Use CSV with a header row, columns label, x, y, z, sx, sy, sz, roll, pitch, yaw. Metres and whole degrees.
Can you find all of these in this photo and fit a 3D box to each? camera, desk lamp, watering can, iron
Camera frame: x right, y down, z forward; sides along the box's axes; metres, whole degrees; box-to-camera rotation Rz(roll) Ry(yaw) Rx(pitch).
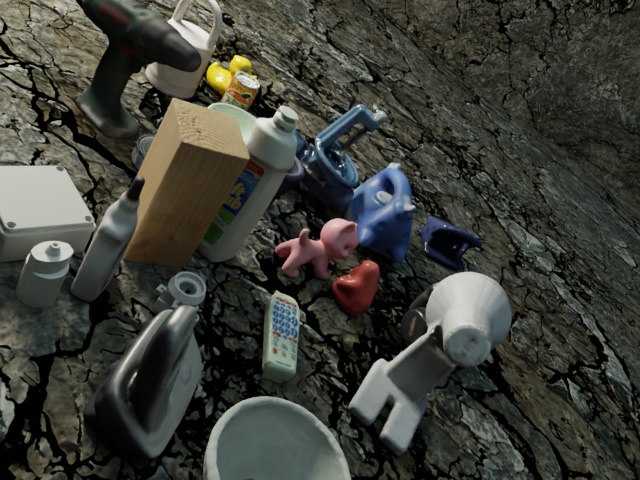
label,x,y,z,sx,sy,sz,roll,pitch,yaw
camera,0.203,0.133,0.968,0.137,0.100,0.143,11,41,-35
desk lamp,0.167,0.159,0.795,0.118,0.213,0.204,40,32,5
watering can,-0.251,-0.371,1.081,0.101,0.194,0.173,28,33,-14
iron,0.130,-0.080,1.128,0.119,0.141,0.258,24,35,-19

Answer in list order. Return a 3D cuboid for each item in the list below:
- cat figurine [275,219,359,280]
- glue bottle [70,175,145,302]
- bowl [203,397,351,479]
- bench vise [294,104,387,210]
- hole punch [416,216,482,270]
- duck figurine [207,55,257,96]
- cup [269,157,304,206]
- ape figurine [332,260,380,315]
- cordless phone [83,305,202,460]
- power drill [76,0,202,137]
label,x,y,z,sx,sy,sz,roll,pitch,yaw
cat figurine,0.009,0.003,0.929,0.128,0.117,0.067,5,44,-41
glue bottle,-0.235,-0.008,0.657,0.037,0.173,0.078,28,33,-14
bowl,-0.053,0.254,0.594,0.168,0.074,0.167,25,34,-18
bench vise,0.010,-0.172,1.057,0.208,0.219,0.121,18,37,-28
hole punch,0.276,-0.009,1.226,0.109,0.091,0.101,25,34,-19
duck figurine,-0.184,-0.355,1.225,0.105,0.086,0.077,33,32,-7
cup,-0.090,-0.099,0.985,0.092,0.095,0.118,34,32,-5
ape figurine,0.065,0.069,0.924,0.078,0.092,0.076,18,37,-27
cordless phone,-0.149,0.115,0.575,0.094,0.185,0.147,31,33,-10
power drill,-0.297,-0.270,0.896,0.229,0.208,0.076,45,33,12
